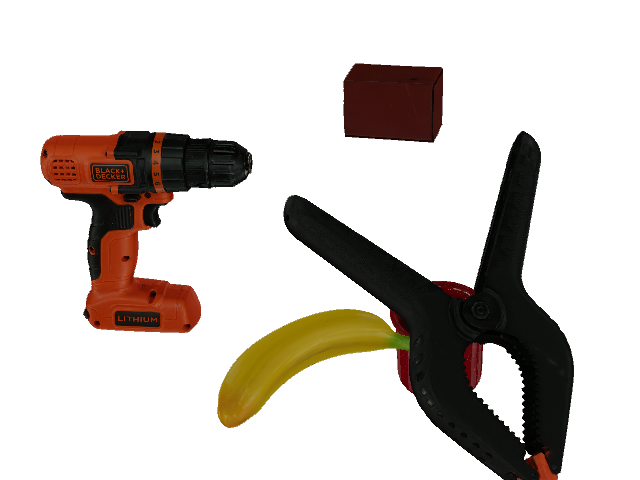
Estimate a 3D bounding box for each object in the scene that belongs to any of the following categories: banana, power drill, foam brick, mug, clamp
[{"bbox_3d":[-0.012,0.088,0.811,0.197,0.037,0.070,-18,27,-38],"label":"banana"},{"bbox_3d":[-0.150,-0.009,0.959,0.184,0.188,0.057,3,27,6],"label":"power drill"},{"bbox_3d":[0.061,-0.116,0.900,0.078,0.051,0.053,5,26,14],"label":"foam brick"},{"bbox_3d":[0.117,0.091,1.026,0.093,0.081,0.117,6,37,14],"label":"mug"},{"bbox_3d":[0.075,0.043,0.610,0.164,0.210,0.036,-10,-19,-11],"label":"clamp"}]
